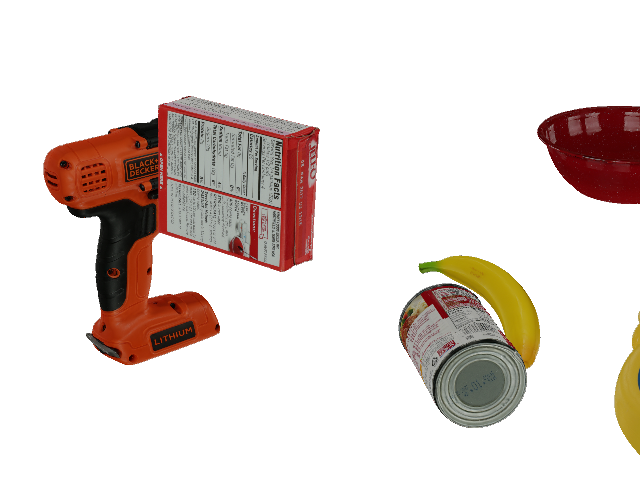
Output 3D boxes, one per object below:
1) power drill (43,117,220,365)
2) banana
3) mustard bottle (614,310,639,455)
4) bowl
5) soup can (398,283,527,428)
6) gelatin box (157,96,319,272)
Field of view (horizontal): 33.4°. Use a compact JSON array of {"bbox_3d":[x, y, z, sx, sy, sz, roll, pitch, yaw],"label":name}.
[{"bbox_3d":[-0.126,-0.006,0.861,0.184,0.188,0.057,-17,25,-34],"label":"power drill"},{"bbox_3d":[0.181,0.065,1.114,0.069,0.037,0.198,-34,38,-7],"label":"banana"},{"bbox_3d":[0.215,0.099,0.579,0.096,0.058,0.191,-6,35,-3],"label":"mustard bottle"},{"bbox_3d":[0.281,-0.076,0.982,0.162,0.055,0.162,-3,24,1],"label":"bowl"},{"bbox_3d":[0.100,0.080,0.764,0.068,0.068,0.102,0,20,-10],"label":"soup can"},{"bbox_3d":[-0.044,-0.031,0.560,0.089,0.073,0.030,16,26,30],"label":"gelatin box"}]
